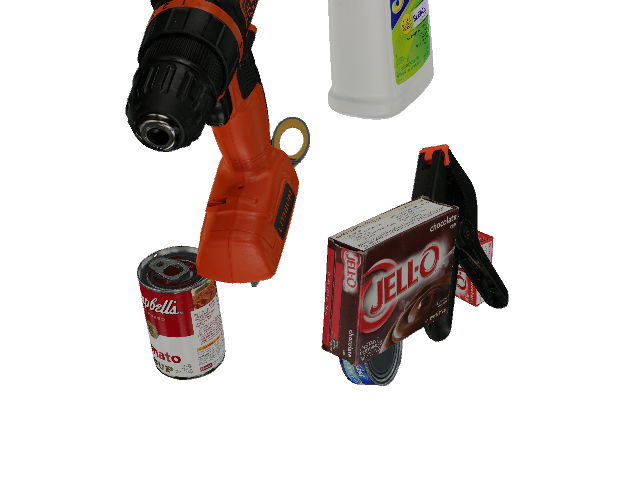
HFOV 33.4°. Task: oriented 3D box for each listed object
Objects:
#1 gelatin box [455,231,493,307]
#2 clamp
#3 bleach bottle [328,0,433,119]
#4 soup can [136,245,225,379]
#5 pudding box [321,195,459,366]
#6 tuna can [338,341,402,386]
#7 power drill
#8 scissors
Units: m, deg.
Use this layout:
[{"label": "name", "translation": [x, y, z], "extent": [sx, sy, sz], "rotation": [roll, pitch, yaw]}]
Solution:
[{"label": "gelatin box", "translation": [0.172, 0.026, 1.296], "extent": [0.030, 0.089, 0.073], "rotation": [-23, 34, -34]}, {"label": "clamp", "translation": [0.113, 0.004, 0.954], "extent": [0.039, 0.171, 0.120], "rotation": [-12, 13, 37]}, {"label": "bleach bottle", "translation": [0.040, -0.227, 0.823], "extent": [0.068, 0.251, 0.102], "rotation": [13, 37, 28]}, {"label": "soup can", "translation": [-0.123, 0.065, 0.955], "extent": [0.068, 0.102, 0.068], "rotation": [-3, 34, 2]}, {"label": "pudding box", "translation": [0.050, 0.026, 0.763], "extent": [0.039, 0.090, 0.113], "rotation": [23, 32, 33]}, {"label": "tuna can", "translation": [0.052, 0.109, 1.119], "extent": [0.034, 0.086, 0.086], "rotation": [-2, -1, 31]}, {"label": "power drill", "translation": [-0.057, -0.064, 0.618], "extent": [0.057, 0.188, 0.184], "rotation": [4, 45, 10]}, {"label": "scissors", "translation": [-0.048, -0.054, 1.180], "extent": [0.096, 0.202, 0.016], "rotation": [-10, -8, -12]}]
